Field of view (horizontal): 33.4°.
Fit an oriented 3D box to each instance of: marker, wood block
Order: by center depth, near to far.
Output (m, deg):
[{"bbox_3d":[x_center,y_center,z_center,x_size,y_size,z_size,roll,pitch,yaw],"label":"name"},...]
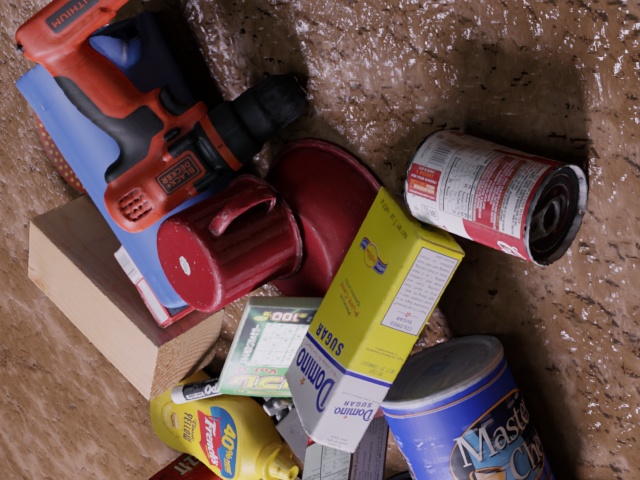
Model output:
[{"bbox_3d":[-0.097,0.146,1.073,0.121,0.020,0.020,-16,104,28],"label":"marker"},{"bbox_3d":[-0.204,0.054,1.108,0.206,0.090,0.091,41,139,23],"label":"wood block"}]

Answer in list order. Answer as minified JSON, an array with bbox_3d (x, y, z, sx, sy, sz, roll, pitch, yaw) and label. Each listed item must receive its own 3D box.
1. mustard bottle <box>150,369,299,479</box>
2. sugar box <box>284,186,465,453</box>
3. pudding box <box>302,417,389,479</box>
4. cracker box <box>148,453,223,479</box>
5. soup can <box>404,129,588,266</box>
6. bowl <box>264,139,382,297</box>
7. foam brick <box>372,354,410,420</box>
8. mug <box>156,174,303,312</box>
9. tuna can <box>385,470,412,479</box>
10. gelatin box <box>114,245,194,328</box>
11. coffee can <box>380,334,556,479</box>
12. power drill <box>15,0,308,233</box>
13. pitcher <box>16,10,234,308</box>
[{"bbox_3d":[-0.097,0.201,1.112,0.192,0.058,0.096,22,116,37],"label":"mustard bottle"},{"bbox_3d":[0.035,0.058,0.787,0.176,0.048,0.093,-61,24,16],"label":"sugar box"},{"bbox_3d":[0.022,0.185,0.929,0.039,0.113,0.090,20,149,-23],"label":"pudding box"},{"bbox_3d":[-0.144,0.349,1.182,0.072,0.163,0.214,19,128,38],"label":"cracker box"},{"bbox_3d":[0.115,-0.030,0.706,0.102,0.068,0.068,22,130,39],"label":"soup can"},{"bbox_3d":[-0.006,0.001,0.875,0.162,0.055,0.162,28,133,34],"label":"bowl"},{"bbox_3d":[0.030,0.116,0.878,0.078,0.053,0.051,-25,138,28],"label":"foam brick"},{"bbox_3d":[-0.070,-0.001,0.830,0.093,0.081,0.117,52,143,13],"label":"mug"},{"bbox_3d":[0.083,0.231,0.907,0.086,0.086,0.034,8,119,46],"label":"tuna can"},{"bbox_3d":[-0.145,0.030,1.038,0.089,0.073,0.030,57,143,2],"label":"gelatin box"},{"bbox_3d":[0.114,0.157,0.806,0.103,0.102,0.140,-11,107,51],"label":"coffee can"},{"bbox_3d":[-0.128,-0.123,0.828,0.187,0.184,0.057,54,-176,-11],"label":"power drill"},{"bbox_3d":[-0.154,-0.065,0.944,0.145,0.149,0.243,-27,98,9],"label":"pitcher"}]
